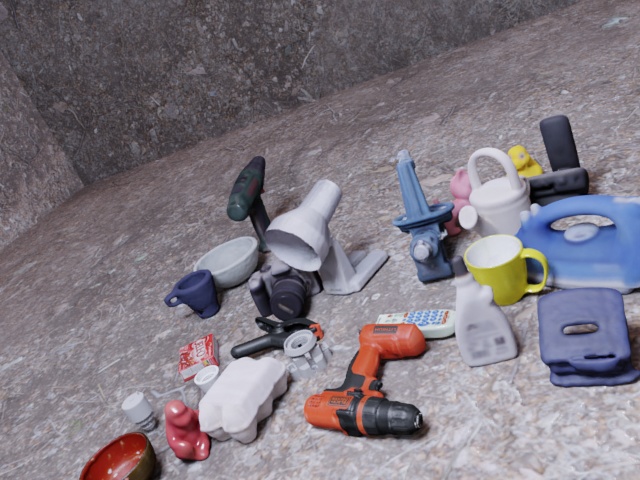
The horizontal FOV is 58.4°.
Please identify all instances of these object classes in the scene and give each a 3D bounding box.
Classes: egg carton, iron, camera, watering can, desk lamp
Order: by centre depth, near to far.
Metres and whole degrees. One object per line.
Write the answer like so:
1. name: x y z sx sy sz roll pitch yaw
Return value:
1. iron: 0.391 -0.008 0.872 0.257 0.142 0.119 -1 32 42
2. egg carton: -0.120 0.248 0.905 0.107 0.069 0.150 -8 28 33
3. watering can: 0.313 -0.069 1.007 0.100 0.194 0.173 -7 29 34
4. desk lamp: 0.010 0.004 1.117 0.117 0.214 0.204 -1 33 43
5. camera: -0.079 0.098 1.144 0.143 0.101 0.137 -19 24 13

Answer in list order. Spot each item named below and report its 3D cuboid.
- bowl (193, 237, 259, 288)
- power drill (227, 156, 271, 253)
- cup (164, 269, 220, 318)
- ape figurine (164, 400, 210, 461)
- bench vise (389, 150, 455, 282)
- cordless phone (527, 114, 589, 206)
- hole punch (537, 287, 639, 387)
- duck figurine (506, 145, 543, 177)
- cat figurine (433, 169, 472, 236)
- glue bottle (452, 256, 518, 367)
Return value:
1. bowl: -0.213 0.065 1.376 0.167 0.075 0.167 -20 24 9
2. power drill: -0.156 -0.085 1.471 0.075 0.209 0.230 -14 26 23
3. cup: -0.274 0.133 1.265 0.118 0.095 0.091 -33 25 -19
4. ape figurine: -0.209 0.286 0.879 0.075 0.092 0.078 -4 31 39
5. bench vise: 0.193 -0.049 1.048 0.121 0.220 0.207 -23 23 3
6. cordless phone: 0.417 -0.142 1.076 0.147 0.185 0.094 -12 26 26
7. hole punch: 0.333 0.121 0.717 0.108 0.091 0.101 -11 27 28
8. duck figurine: 0.433 -0.164 1.233 0.077 0.086 0.105 -6 29 36
9. cat figurine: 0.285 -0.089 1.175 0.128 0.118 0.067 -31 24 -15
10. glue bottle: 0.213 0.094 0.783 0.078 0.173 0.037 -16 25 18
